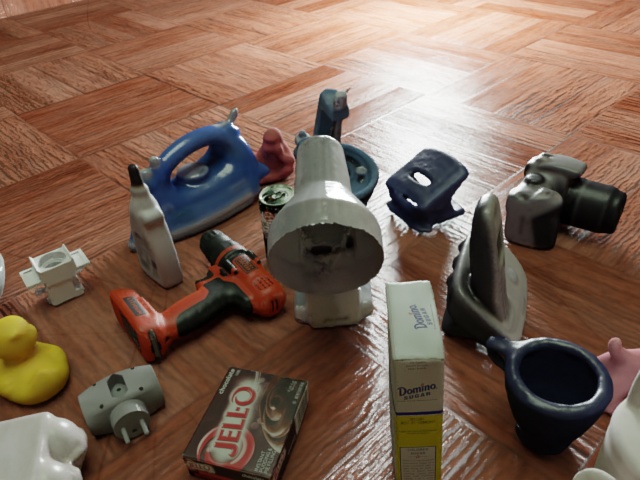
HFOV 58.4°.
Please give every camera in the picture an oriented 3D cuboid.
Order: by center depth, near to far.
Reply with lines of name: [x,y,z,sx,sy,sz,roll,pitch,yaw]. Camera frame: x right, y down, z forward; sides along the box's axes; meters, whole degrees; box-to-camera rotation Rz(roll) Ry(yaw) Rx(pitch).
camera: [0.349,-0.056,0.807,0.136,0.101,0.143,21,43,31]

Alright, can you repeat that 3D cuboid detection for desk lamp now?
desk lamp: [0.006,0.002,0.662,0.118,0.214,0.203,-4,36,1]

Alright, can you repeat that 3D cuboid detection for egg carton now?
egg carton: [-0.288,0.218,0.514,0.150,0.069,0.107,-12,36,-10]

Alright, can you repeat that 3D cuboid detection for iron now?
iron: [-0.202,-0.100,0.887,0.118,0.142,0.259,23,44,32]

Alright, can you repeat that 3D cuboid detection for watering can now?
watering can: [0.263,0.166,0.425,0.100,0.194,0.173,25,45,35]

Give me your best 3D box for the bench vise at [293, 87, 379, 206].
bench vise: [0.000,-0.127,0.837,0.122,0.220,0.206,-29,43,-31]

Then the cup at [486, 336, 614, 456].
cup: [0.204,0.149,0.540,0.092,0.095,0.117,-31,43,-32]

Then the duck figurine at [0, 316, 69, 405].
duck figurine: [-0.330,0.125,0.634,0.104,0.086,0.078,26,46,35]

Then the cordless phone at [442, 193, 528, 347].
cordless phone: [0.196,0.016,0.649,0.094,0.185,0.148,8,37,17]

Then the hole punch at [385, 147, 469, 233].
hole punch: [0.160,-0.079,0.865,0.101,0.091,0.108,-21,39,-22]

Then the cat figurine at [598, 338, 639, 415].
cat figurine: [0.337,0.106,0.567,0.128,0.118,0.067,-9,36,-6]

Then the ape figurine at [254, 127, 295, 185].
ape figurine: [-0.080,-0.149,0.986,0.077,0.092,0.076,12,39,21]

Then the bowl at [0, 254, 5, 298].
bowl: [-0.476,0.079,0.722,0.167,0.075,0.167,-3,36,2]

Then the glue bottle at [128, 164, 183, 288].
glue bottle: [-0.224,-0.022,0.753,0.037,0.173,0.077,-30,43,-31]
